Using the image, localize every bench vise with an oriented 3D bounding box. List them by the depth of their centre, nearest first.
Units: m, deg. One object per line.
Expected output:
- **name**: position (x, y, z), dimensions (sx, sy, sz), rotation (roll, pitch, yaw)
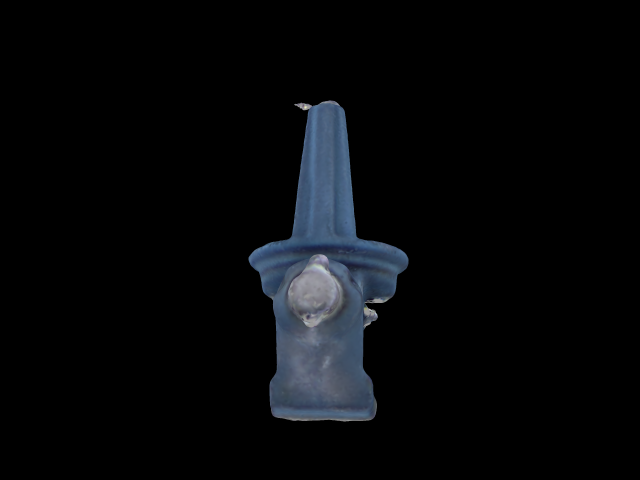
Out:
- **bench vise**: position (0.015, 0.001, 0.403), dimensions (0.122, 0.220, 0.207), rotation (-1, 2, -14)
